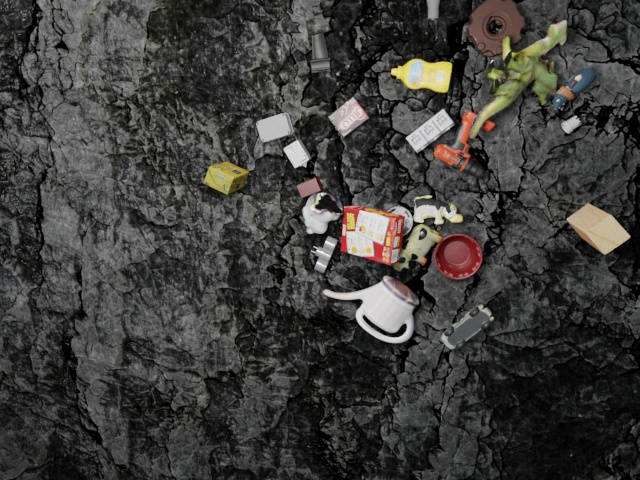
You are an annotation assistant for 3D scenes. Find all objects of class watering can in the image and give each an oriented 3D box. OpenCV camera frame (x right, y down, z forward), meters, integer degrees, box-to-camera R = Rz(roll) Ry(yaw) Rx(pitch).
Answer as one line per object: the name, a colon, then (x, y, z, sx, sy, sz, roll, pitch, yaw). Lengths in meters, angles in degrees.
watering can: (0.201, 0.221, 1.839, 0.348, 0.222, 0.105, 36, 14, 1)

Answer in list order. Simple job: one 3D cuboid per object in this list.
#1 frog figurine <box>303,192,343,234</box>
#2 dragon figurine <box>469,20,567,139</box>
frog figurine: (0.006, -0.092, 1.825, 0.138, 0.125, 0.156, -9, -25, -18)
dragon figurine: (0.637, -0.485, 1.602, 0.242, 0.403, 0.124, 12, 25, -16)
